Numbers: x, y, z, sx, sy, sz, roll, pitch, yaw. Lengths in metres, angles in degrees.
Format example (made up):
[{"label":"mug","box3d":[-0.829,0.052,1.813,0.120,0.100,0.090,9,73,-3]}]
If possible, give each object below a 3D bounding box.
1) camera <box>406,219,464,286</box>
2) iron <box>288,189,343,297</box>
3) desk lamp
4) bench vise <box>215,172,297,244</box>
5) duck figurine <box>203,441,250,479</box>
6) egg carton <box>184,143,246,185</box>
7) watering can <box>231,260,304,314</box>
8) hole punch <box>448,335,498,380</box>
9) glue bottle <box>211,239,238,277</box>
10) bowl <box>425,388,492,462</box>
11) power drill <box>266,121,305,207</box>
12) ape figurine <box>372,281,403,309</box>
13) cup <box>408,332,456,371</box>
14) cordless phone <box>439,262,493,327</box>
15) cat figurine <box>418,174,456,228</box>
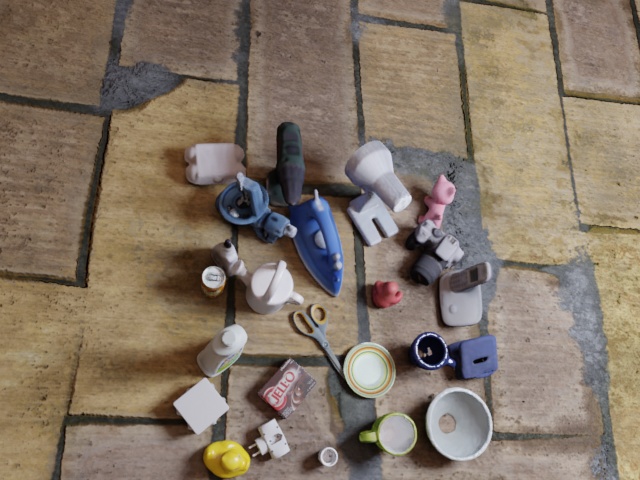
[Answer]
[{"label":"camera","box3d":[0.285,0.038,1.480,0.143,0.100,0.137,40,68,2]},{"label":"iron","box3d":[0.013,0.005,1.405,0.119,0.141,0.258,-17,77,-18]},{"label":"desk lamp","box3d":[0.144,-0.118,1.437,0.118,0.213,0.203,-28,80,-20]},{"label":"bench vise","box3d":[-0.143,-0.087,1.356,0.207,0.219,0.121,14,70,-8]},{"label":"duck figurine","box3d":[-0.199,0.473,1.232,0.104,0.086,0.077,19,69,-6]},{"label":"egg carton","box3d":[-0.263,-0.190,1.442,0.150,0.069,0.107,-5,74,-15]},{"label":"watering can","box3d":[-0.120,0.103,1.313,0.173,0.194,0.101,5,71,-11]},{"label":"hole punch","box3d":[0.391,0.294,1.427,0.109,0.091,0.101,-11,75,-16]},{"label":"glue bottle","box3d":[-0.216,0.031,1.325,0.037,0.173,0.078,-34,82,-21]},{"label":"bowl","box3d":[0.320,0.440,1.371,0.167,0.074,0.167,4,71,-12]},{"label":"power drill","box3d":[-0.081,-0.160,1.400,0.076,0.208,0.229,1,72,-12]},{"label":"ape figurine","box3d":[0.170,0.129,1.428,0.076,0.092,0.078,-42,85,-21]},{"label":"cup","box3d":[0.266,0.282,1.399,0.118,0.095,0.092,28,68,-3]},{"label":"cordless phone","box3d":[0.372,0.135,1.424,0.094,0.185,0.147,1,72,-13]},{"label":"cat figurine","box3d":[0.321,-0.103,1.525,0.067,0.117,0.128,18,69,-6]}]
